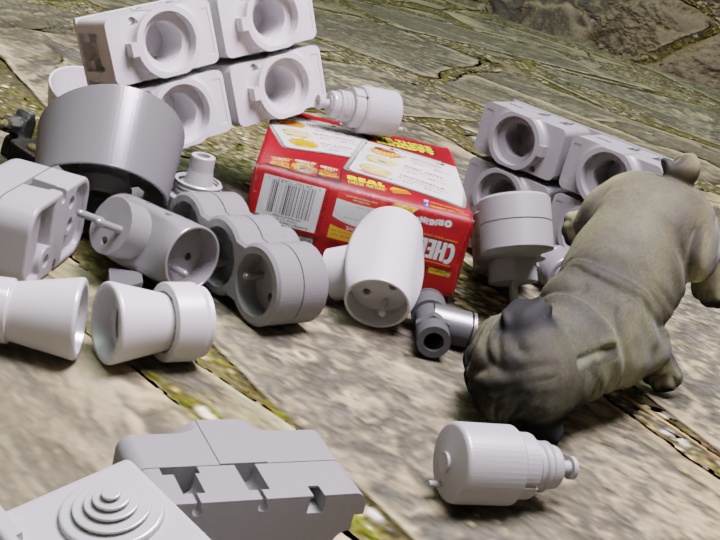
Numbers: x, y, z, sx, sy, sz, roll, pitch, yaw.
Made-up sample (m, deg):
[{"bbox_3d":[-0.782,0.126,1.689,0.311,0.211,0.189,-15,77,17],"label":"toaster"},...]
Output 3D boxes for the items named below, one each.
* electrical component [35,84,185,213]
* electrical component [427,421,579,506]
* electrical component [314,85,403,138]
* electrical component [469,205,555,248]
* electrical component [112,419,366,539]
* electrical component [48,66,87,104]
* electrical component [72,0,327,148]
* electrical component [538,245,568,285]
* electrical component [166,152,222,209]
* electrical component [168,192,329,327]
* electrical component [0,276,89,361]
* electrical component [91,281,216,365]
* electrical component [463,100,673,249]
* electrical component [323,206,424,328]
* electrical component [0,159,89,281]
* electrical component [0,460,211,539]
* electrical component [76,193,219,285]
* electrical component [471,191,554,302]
[{"bbox_3d":[-0.173,-0.075,0.736,0.099,0.064,0.099,3,-23,1],"label":"electrical component"},{"bbox_3d":[0.073,0.097,0.536,0.078,0.040,0.040,7,21,-22],"label":"electrical component"},{"bbox_3d":[0.000,-0.135,0.901,0.078,0.040,0.040,5,22,-27],"label":"electrical component"},{"bbox_3d":[0.114,-0.035,0.913,0.079,0.044,0.077,8,21,-21],"label":"electrical component"},{"bbox_3d":[-0.053,0.096,0.433,0.089,0.050,0.056,3,23,-29],"label":"electrical component"},{"bbox_3d":[-0.212,-0.124,0.894,0.099,0.064,0.099,13,20,-5],"label":"electrical component"},{"bbox_3d":[-0.119,-0.164,0.854,0.186,0.105,0.060,-23,24,-34],"label":"electrical component"},{"bbox_3d":[0.164,0.005,0.858,0.035,0.035,0.061,5,24,-26],"label":"electrical component"},{"bbox_3d":[-0.118,-0.053,0.773,0.043,0.062,0.043,13,20,-5],"label":"electrical component"},{"bbox_3d":[-0.064,-0.011,0.711,0.074,0.052,0.138,-3,27,-41],"label":"electrical component"},{"bbox_3d":[-0.179,0.022,0.562,0.065,0.044,0.044,7,21,-7],"label":"electrical component"},{"bbox_3d":[-0.112,0.028,0.584,0.055,0.045,0.045,1,24,-35],"label":"electrical component"},{"bbox_3d":[0.189,-0.078,0.994,0.186,0.105,0.060,28,24,33],"label":"electrical component"},{"bbox_3d":[0.000,0.000,0.729,0.079,0.043,0.077,-10,38,19],"label":"electrical component"},{"bbox_3d":[-0.213,-0.031,0.659,0.059,0.053,0.095,15,20,2],"label":"electrical component"},{"bbox_3d":[-0.064,0.115,0.308,0.048,0.099,0.100,-20,38,-37],"label":"electrical component"},{"bbox_3d":[-0.141,-0.022,0.673,0.077,0.043,0.079,23,0,37],"label":"electrical component"},{"bbox_3d":[0.113,-0.008,0.801,0.052,0.073,0.138,-3,-9,2],"label":"electrical component"}]
